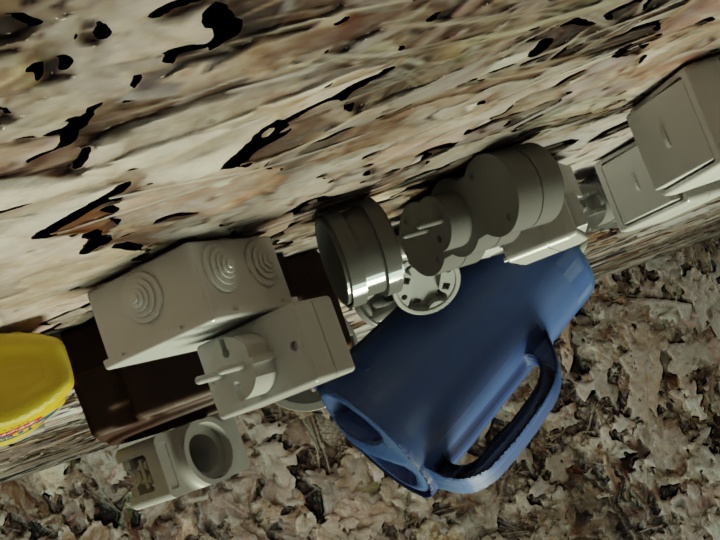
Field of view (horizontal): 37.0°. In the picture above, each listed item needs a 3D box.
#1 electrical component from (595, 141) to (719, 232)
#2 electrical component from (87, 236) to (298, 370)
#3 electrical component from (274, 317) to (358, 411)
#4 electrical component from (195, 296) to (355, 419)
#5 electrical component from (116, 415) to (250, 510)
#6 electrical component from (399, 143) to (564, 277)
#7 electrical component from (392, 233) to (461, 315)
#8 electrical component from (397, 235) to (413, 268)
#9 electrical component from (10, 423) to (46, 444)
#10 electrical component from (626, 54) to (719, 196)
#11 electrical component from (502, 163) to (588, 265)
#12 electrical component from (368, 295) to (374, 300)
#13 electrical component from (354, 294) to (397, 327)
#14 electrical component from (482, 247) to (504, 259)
[{"bbox_3d":[0.229,-0.070,0.836,0.061,0.061,0.096,-16,172,-31],"label":"electrical component"},{"bbox_3d":[-0.100,0.017,0.639,0.100,0.048,0.100,-24,172,29],"label":"electrical component"},{"bbox_3d":[-0.054,0.084,1.070,0.108,0.108,0.060,-20,179,0],"label":"electrical component"},{"bbox_3d":[-0.062,0.054,0.620,0.083,0.047,0.076,-25,171,36],"label":"electrical component"},{"bbox_3d":[-0.136,0.149,0.849,0.056,0.050,0.089,-24,173,35],"label":"electrical component"},{"bbox_3d":[0.061,-0.033,0.688,0.074,0.052,0.138,-16,171,-30],"label":"electrical component"},{"bbox_3d":[0.045,0.000,0.841,0.055,0.055,0.047,-20,-148,-5],"label":"electrical component"},{"bbox_3d":[0.046,-0.021,0.785,0.062,0.043,0.043,-17,173,-14],"label":"electrical component"},{"bbox_3d":[-0.281,0.112,0.867,0.077,0.047,0.066,-23,172,22],"label":"electrical component"},{"bbox_3d":[0.209,-0.088,0.639,0.061,0.061,0.096,-19,173,-13],"label":"electrical component"},{"bbox_3d":[0.129,-0.043,0.770,0.061,0.061,0.096,-22,173,15],"label":"electrical component"},{"bbox_3d":[0.000,0.000,0.815,0.043,0.043,0.062,-18,171,-18],"label":"electrical component"},{"bbox_3d":[0.029,0.020,1.002,0.078,0.058,0.057,-15,169,-42],"label":"electrical component"},{"bbox_3d":[0.097,-0.031,0.853,0.077,0.043,0.079,-15,172,-37],"label":"electrical component"}]
